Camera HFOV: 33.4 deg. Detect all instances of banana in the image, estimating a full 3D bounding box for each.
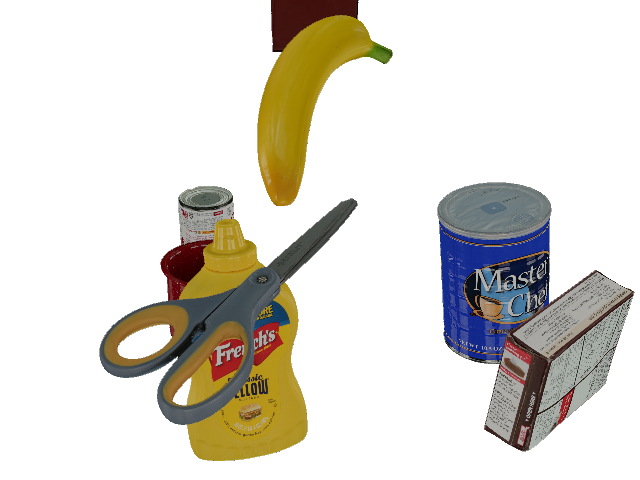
[{"bbox_3d":[-0.004,-0.108,0.761,0.069,0.197,0.037,40,-40,-8],"label":"banana"}]

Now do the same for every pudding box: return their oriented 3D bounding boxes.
[{"bbox_3d":[0.167,0.084,0.747,0.039,0.090,0.113,30,42,31],"label":"pudding box"}]

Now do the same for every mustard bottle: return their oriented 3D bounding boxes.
[{"bbox_3d":[-0.064,0.076,0.838,0.096,0.192,0.058,-8,20,-10],"label":"mustard bottle"}]

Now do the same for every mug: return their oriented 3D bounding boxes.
[{"bbox_3d":[-0.099,0.061,1.028,0.093,0.081,0.117,-22,36,-38],"label":"mug"}]

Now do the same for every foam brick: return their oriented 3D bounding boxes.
[{"bbox_3d":[-0.006,-0.198,0.968,0.078,0.051,0.053,1,17,-3],"label":"foam brick"}]

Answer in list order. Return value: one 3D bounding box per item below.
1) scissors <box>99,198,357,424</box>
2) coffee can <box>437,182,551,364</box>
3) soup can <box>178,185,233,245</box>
[{"bbox_3d":[-0.054,0.028,0.625,0.096,0.016,0.201,10,41,18],"label":"scissors"},{"bbox_3d":[0.164,0.030,1.005,0.103,0.140,0.103,-5,28,2],"label":"coffee can"},{"bbox_3d":[-0.139,-0.008,1.306,0.068,0.102,0.068,0,26,0],"label":"soup can"}]
